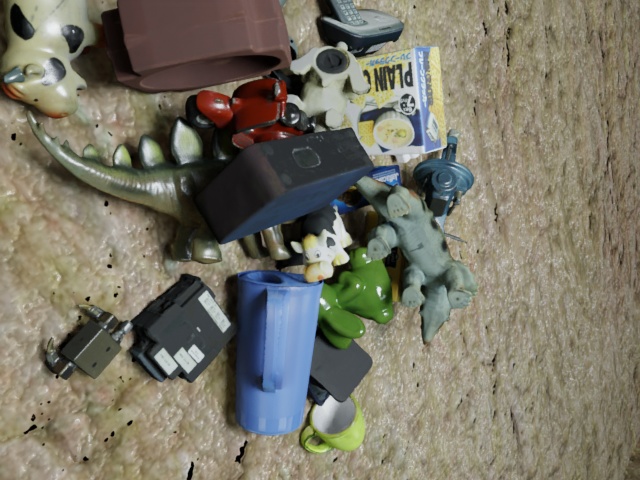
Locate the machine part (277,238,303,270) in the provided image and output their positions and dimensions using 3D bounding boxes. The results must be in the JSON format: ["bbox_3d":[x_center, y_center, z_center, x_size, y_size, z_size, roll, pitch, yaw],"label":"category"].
[{"bbox_3d":[-0.018,0.016,0.937,0.139,0.039,0.084,-17,115,-44],"label":"machine part"}]

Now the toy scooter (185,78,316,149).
[{"bbox_3d":[-0.068,-0.158,0.693,0.183,0.135,0.075,12,72,-49],"label":"toy scooter"}]

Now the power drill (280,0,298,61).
[{"bbox_3d":[-0.029,-0.379,0.793,0.232,0.086,0.207,22,96,-6],"label":"power drill"}]

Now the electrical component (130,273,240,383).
[{"bbox_3d":[-0.197,0.131,0.760,0.134,0.058,0.114,-45,122,-31],"label":"electrical component"}]

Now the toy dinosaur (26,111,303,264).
[{"bbox_3d":[-0.161,-0.065,0.747,0.471,0.105,0.198,2,85,-54],"label":"toy dinosaur"}]

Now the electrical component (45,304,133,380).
[{"bbox_3d":[-0.293,0.129,0.677,0.102,0.045,0.078,-56,157,-21],"label":"electrical component"}]

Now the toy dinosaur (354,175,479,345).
[{"bbox_3d":[0.159,-0.002,0.920,0.404,0.131,0.192,62,18,-13],"label":"toy dinosaur"}]

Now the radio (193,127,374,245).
[{"bbox_3d":[-0.038,-0.077,0.704,0.229,0.131,0.073,-25,82,-49],"label":"radio"}]

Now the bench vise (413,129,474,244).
[{"bbox_3d":[0.254,-0.115,1.113,0.223,0.129,0.240,64,39,-59],"label":"bench vise"}]

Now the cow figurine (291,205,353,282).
[{"bbox_3d":[0.000,-0.003,0.835,0.167,0.068,0.098,-68,138,-68],"label":"cow figurine"}]

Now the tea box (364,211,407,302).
[{"bbox_3d":[0.139,0.031,1.050,0.068,0.098,0.169,8,87,-44],"label":"tea box"}]

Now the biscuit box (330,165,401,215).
[{"bbox_3d":[0.068,-0.094,0.992,0.202,0.059,0.062,-21,108,-42],"label":"biscuit box"}]

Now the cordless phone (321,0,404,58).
[{"bbox_3d":[0.052,-0.417,0.940,0.146,0.089,0.184,-29,95,-38],"label":"cordless phone"}]

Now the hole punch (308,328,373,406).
[{"bbox_3d":[0.013,0.224,0.968,0.116,0.092,0.142,47,58,1],"label":"hole punch"}]

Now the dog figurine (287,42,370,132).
[{"bbox_3d":[0.006,-0.198,0.866,0.172,0.121,0.190,-55,169,-17],"label":"dog figurine"}]

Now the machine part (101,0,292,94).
[{"bbox_3d":[-0.140,-0.243,0.652,0.201,0.202,0.087,-83,161,-80],"label":"machine part"}]

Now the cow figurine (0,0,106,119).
[{"bbox_3d":[-0.308,-0.233,0.593,0.127,0.086,0.194,-24,113,-47],"label":"cow figurine"}]

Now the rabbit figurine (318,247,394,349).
[{"bbox_3d":[0.032,0.109,0.942,0.170,0.121,0.159,-7,65,-20],"label":"rabbit figurine"}]
